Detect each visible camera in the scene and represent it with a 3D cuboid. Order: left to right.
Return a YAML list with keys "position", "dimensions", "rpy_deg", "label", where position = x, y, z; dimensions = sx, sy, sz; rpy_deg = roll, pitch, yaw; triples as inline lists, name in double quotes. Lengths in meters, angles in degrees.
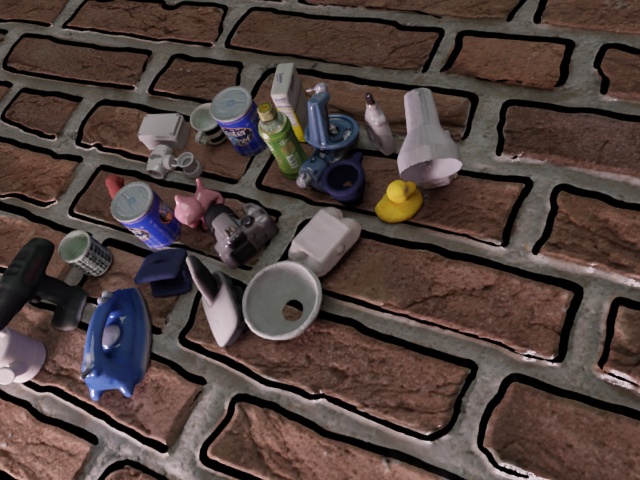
- position: [-0.190, -0.035, 1.265]
  dimensions: [0.143, 0.101, 0.136]
  rpy_deg: [-41, 59, -7]
  label: "camera"

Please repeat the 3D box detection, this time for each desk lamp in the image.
- position: [0.215, -0.188, 1.155]
  dimensions: [0.117, 0.214, 0.203]
  rpy_deg: [-10, 60, 12]
  label: "desk lamp"

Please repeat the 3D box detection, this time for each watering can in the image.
- position: [-0.685, 0.235, 1.219]
  dimensions: [0.172, 0.194, 0.101]
  rpy_deg: [19, 70, 25]
  label: "watering can"

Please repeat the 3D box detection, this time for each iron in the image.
- position: [-0.436, 0.194, 1.195]
  dimensions: [0.118, 0.142, 0.258]
  rpy_deg: [-10, 60, 12]
  label: "iron"

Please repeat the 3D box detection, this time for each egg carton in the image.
- position: [0.011, 0.004, 1.200]
  dimensions: [0.107, 0.069, 0.150]
  rpy_deg: [34, 77, 29]
  label: "egg carton"

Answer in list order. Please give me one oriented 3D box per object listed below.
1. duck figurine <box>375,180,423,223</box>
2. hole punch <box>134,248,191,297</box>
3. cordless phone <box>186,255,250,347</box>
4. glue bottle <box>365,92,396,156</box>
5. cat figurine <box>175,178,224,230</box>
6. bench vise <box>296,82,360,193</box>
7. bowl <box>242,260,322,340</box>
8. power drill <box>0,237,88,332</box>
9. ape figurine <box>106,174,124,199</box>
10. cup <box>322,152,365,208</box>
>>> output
- position: [0.160, -0.088, 1.194]
  dimensions: [0.104, 0.086, 0.077]
  rpy_deg: [-28, 58, 1]
  label: "duck figurine"
- position: [-0.346, 0.063, 1.266]
  dimensions: [0.108, 0.091, 0.101]
  rpy_deg: [-11, 60, 12]
  label: "hole punch"
- position: [-0.213, 0.118, 1.140]
  dimensions: [0.094, 0.185, 0.147]
  rpy_deg: [-32, 58, -1]
  label: "cordless phone"
- position: [0.123, -0.259, 1.245]
  dimensions: [0.037, 0.173, 0.078]
  rpy_deg: [-37, 58, -4]
  label: "glue bottle"
- position: [-0.287, -0.080, 1.309]
  dimensions: [0.067, 0.118, 0.128]
  rpy_deg: [7, 65, 21]
  label: "cat figurine"
- position: [0.013, -0.214, 1.228]
  dimensions: [0.121, 0.220, 0.207]
  rpy_deg: [3, 64, 19]
  label: "bench vise"
- position: [-0.067, 0.131, 1.153]
  dimensions: [0.167, 0.075, 0.167]
  rpy_deg: [-7, 61, 14]
  label: "bowl"
- position: [-0.610, 0.122, 1.248]
  dimensions: [0.075, 0.209, 0.229]
  rpy_deg: [-3, 62, 16]
  label: "power drill"
- position: [-0.491, -0.128, 1.413]
  dimensions: [0.077, 0.092, 0.076]
  rpy_deg: [20, 70, 26]
  label: "ape figurine"
- position: [0.066, -0.124, 1.237]
  dimensions: [0.091, 0.095, 0.118]
  rpy_deg: [23, 72, 26]
  label: "cup"
